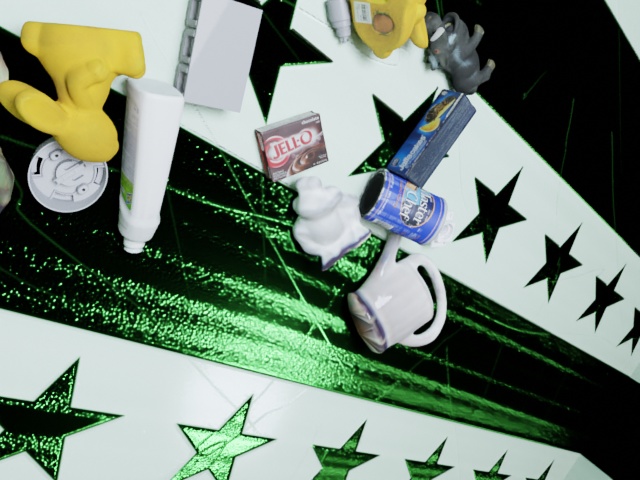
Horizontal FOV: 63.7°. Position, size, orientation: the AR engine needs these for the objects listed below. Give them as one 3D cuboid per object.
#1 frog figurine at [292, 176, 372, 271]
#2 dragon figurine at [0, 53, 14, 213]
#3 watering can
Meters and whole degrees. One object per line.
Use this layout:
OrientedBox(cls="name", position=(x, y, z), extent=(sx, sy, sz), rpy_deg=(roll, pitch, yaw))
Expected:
OrientedBox(cls="frog figurine", position=(0.003, -0.047, 0.930), extent=(0.136, 0.125, 0.158), rpy_deg=(-31, 105, 26))
OrientedBox(cls="dragon figurine", position=(-0.494, -0.074, 0.604), extent=(0.241, 0.124, 0.408), rpy_deg=(18, 102, -45))
OrientedBox(cls="watering can", position=(0.153, 0.095, 1.093), extent=(0.226, 0.104, 0.343), rpy_deg=(-30, 110, -17))
